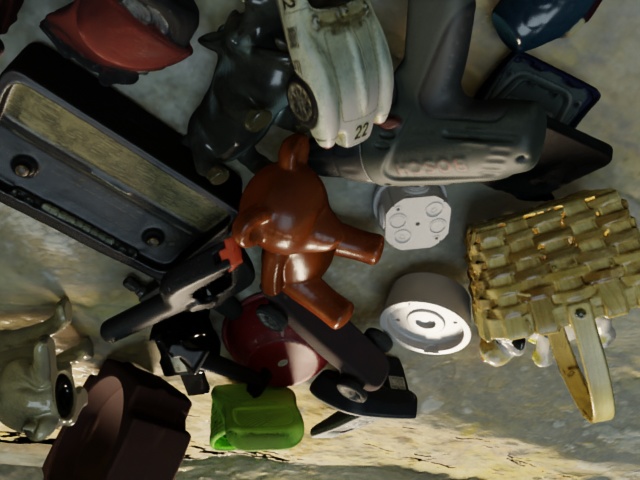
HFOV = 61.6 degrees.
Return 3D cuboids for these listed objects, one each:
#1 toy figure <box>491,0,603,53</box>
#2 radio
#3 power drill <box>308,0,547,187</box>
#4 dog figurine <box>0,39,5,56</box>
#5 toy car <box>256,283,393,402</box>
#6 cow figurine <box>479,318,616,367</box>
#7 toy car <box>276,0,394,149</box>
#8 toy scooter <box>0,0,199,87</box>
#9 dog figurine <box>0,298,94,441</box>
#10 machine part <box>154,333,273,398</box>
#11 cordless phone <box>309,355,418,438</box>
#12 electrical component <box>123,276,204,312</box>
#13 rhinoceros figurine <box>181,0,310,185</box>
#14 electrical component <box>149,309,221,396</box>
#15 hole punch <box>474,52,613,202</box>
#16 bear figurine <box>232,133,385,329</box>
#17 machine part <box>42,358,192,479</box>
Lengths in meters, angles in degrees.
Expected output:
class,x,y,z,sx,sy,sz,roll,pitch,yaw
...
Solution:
class,x,y,z,sx,sy,sz,roll,pitch,yaw
toy figure,0.217,-0.217,0.436,0.154,0.058,0.064,-33,130,14
radio,-0.199,-0.060,0.509,0.229,0.073,0.131,34,118,-28
power drill,0.064,-0.138,0.441,0.232,0.086,0.207,12,119,31
dog figurine,-0.334,-0.137,0.386,0.219,0.191,0.108,-15,90,-3
toy car,0.006,0.105,0.634,0.202,0.089,0.053,43,150,-17
cow figurine,0.284,0.106,0.691,0.167,0.068,0.098,-19,122,5
toy car,0.003,-0.161,0.365,0.073,0.056,0.201,-30,117,-29
toy scooter,-0.194,-0.183,0.412,0.135,0.075,0.183,-39,118,23
dog figurine,-0.379,0.162,0.612,0.191,0.172,0.121,-11,118,-6
machine part,-0.120,0.144,0.622,0.138,0.039,0.084,31,160,-27
cordless phone,0.028,0.235,0.753,0.146,0.089,0.184,19,134,-41
electrical component,-0.183,0.064,0.642,0.063,0.021,0.094,-33,125,20
rhinoceros figurine,-0.057,-0.131,0.452,0.073,0.112,0.190,-12,153,-40
electrical component,-0.165,0.145,0.691,0.075,0.048,0.119,-9,129,2
hole punch,0.197,-0.105,0.516,0.142,0.092,0.116,15,154,-20
bear figurine,-0.005,-0.003,0.508,0.132,0.120,0.195,27,163,5
machine part,-0.252,0.262,0.659,0.087,0.201,0.201,31,165,-34
